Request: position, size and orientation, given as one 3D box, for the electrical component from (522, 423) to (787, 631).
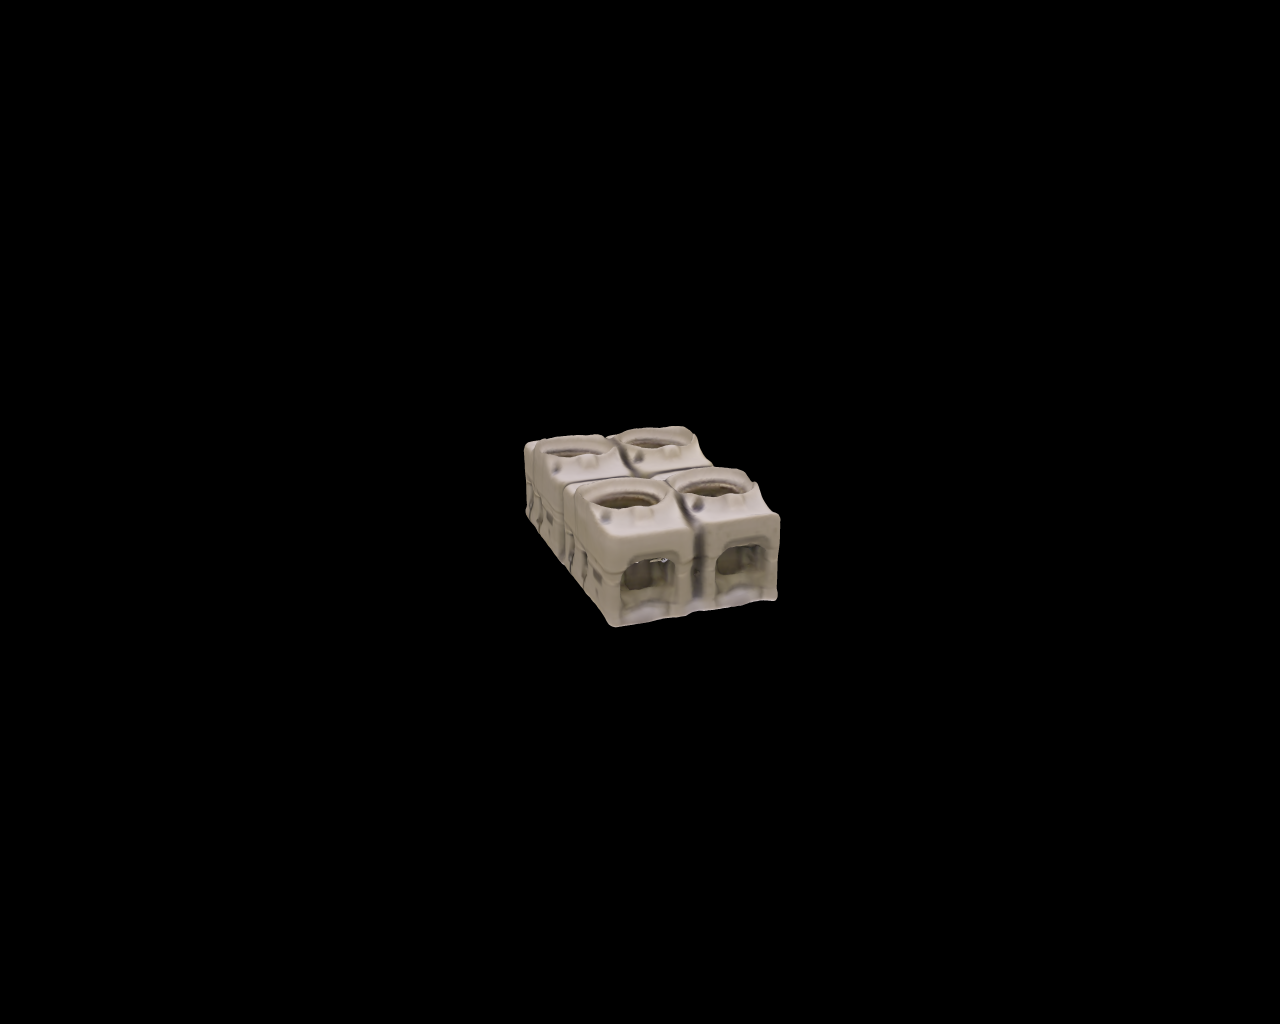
[{"bbox_3d":[0.001,-0.003,0.650,0.105,0.060,0.186,-7,22,-18],"label":"electrical component"}]
